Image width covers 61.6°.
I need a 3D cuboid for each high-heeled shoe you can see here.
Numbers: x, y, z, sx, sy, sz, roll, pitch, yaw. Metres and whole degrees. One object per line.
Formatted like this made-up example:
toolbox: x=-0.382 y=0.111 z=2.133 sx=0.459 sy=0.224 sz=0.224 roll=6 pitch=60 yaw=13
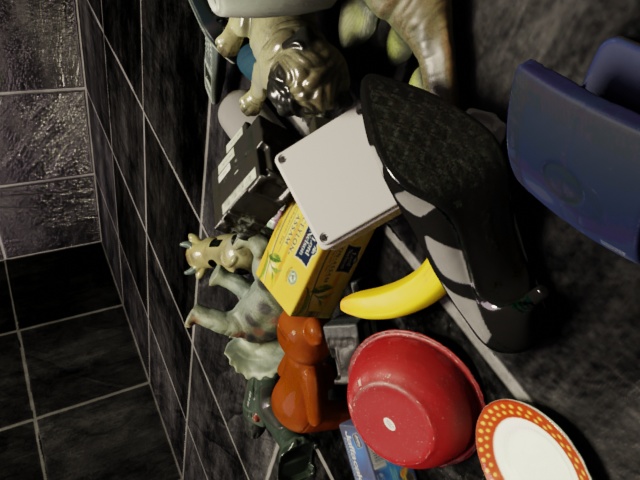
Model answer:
high-heeled shoe: x=0.107 y=-0.018 z=0.455 sx=0.249 sy=0.086 sz=0.145 roll=59 pitch=172 yaw=15

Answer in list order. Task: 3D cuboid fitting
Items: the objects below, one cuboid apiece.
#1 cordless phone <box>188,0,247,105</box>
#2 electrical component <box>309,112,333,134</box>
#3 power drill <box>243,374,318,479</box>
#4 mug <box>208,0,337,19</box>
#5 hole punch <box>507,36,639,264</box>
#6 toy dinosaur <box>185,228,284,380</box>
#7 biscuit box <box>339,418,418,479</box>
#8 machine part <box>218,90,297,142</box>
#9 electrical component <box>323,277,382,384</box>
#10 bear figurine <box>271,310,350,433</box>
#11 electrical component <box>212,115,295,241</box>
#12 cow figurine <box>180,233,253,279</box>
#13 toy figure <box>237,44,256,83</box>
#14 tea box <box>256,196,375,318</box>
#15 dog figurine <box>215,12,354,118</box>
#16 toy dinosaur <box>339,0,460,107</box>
cordless phone: x=-0.175 y=-0.325 z=0.877 sx=0.146 sy=0.089 sz=0.184 roll=65 pitch=154 yaw=21
electrical component: x=0.021 y=-0.118 z=0.616 sx=0.021 sy=0.063 sz=0.094 roll=110 pitch=159 yaw=-45
power drill: x=-0.083 y=0.353 z=1.008 sx=0.207 sy=0.086 sz=0.231 roll=-127 pitch=38 yaw=-51
mug: x=-0.041 y=-0.224 z=0.455 sx=0.110 sy=0.107 sz=0.080 roll=-131 pitch=23 yaw=-54
hole punch: x=0.176 y=-0.053 z=0.336 sx=0.142 sy=0.092 sz=0.115 roll=46 pitch=143 yaw=39
toy dinosaur: x=-0.066 y=0.079 z=0.800 sx=0.404 sy=0.192 sz=0.131 roll=-49 pitch=16 yaw=42
biscuit box: x=0.089 y=0.322 z=0.681 sx=0.063 sy=0.059 sz=0.202 roll=-32 pitch=72 yaw=62
machine part: x=-0.085 y=-0.148 z=0.785 sx=0.243 sy=0.079 sz=0.079 roll=55 pitch=145 yaw=38
electrical component: x=0.041 y=0.108 z=0.653 sx=0.048 sy=0.075 sz=0.119 roll=-10 pitch=98 yaw=28
bear figurine: x=-0.004 y=0.161 z=0.733 sx=0.120 sy=0.132 sz=0.195 roll=37 pitch=124 yaw=50
electrical component: x=-0.081 y=-0.083 z=0.664 sx=0.115 sy=0.058 sz=0.134 roll=-40 pitch=41 yaw=31
cow figurine: x=-0.169 y=0.025 z=0.963 sx=0.195 sy=0.127 sz=0.085 roll=3 pitch=101 yaw=59
toy figure: x=-0.059 y=-0.234 z=0.723 sx=0.155 sy=0.058 sz=0.064 roll=34 pitch=137 yaw=46
tea box: x=-0.001 y=-0.002 z=0.642 sx=0.098 sy=0.068 sz=0.169 roll=42 pitch=113 yaw=47
dog figurine: x=-0.029 y=-0.209 z=0.549 sx=0.172 sy=0.121 sz=0.191 roll=69 pitch=166 yaw=-13
toy dinosaur: x=0.061 y=-0.259 z=0.451 sx=0.199 sy=0.105 sz=0.471 roll=-4 pitch=102 yaw=70
